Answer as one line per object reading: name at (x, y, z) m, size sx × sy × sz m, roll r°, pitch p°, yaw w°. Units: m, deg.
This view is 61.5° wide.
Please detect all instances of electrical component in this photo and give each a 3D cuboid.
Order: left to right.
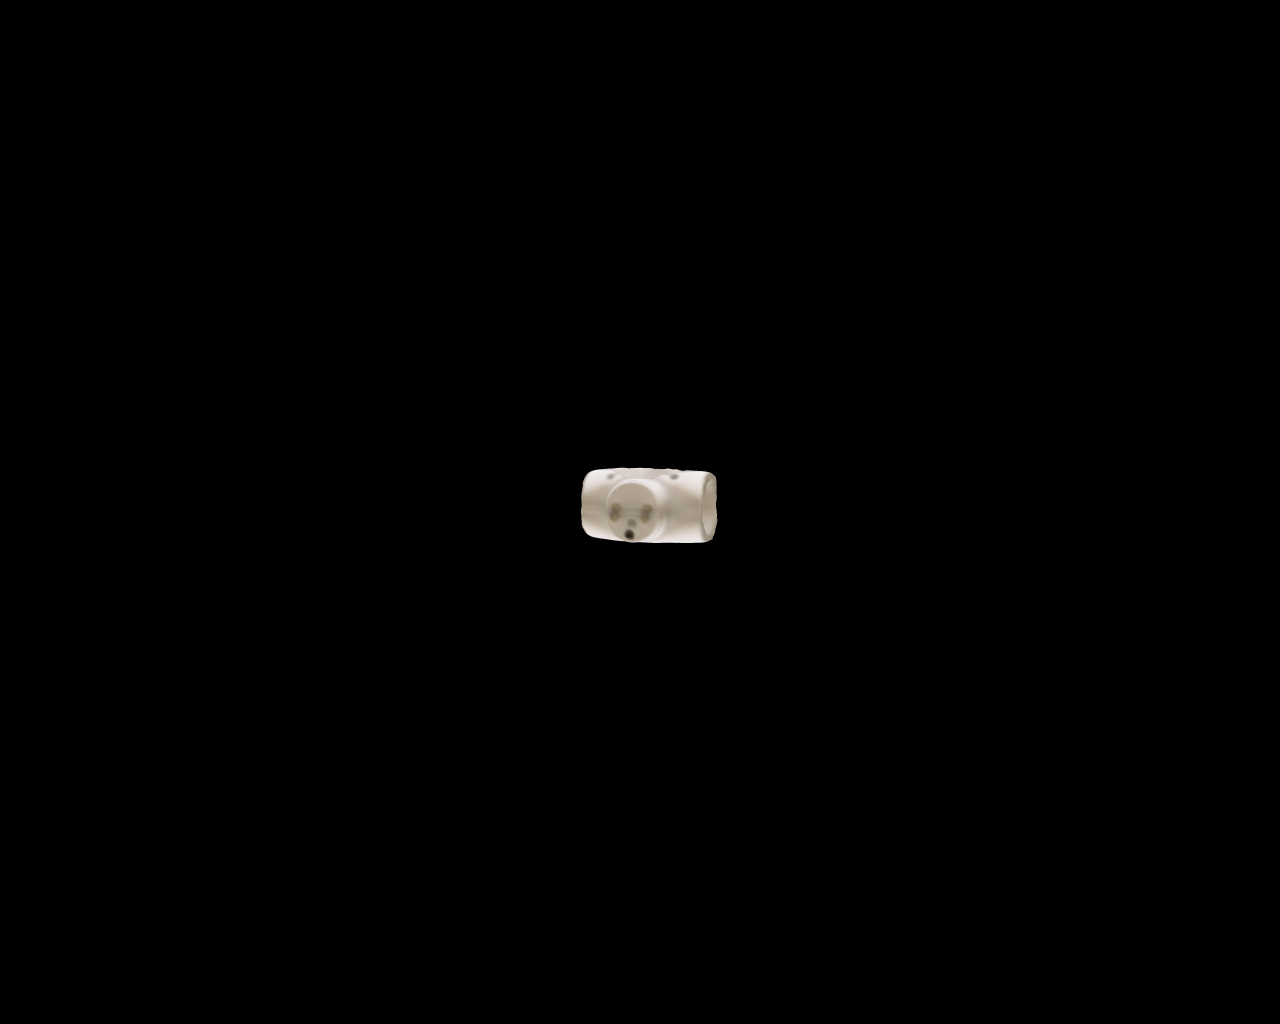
electrical component at (0.001, -0.003, 0.650) m, size 0.077 × 0.044 × 0.079 m, roll 2°, pitch 8°, yaw 18°
